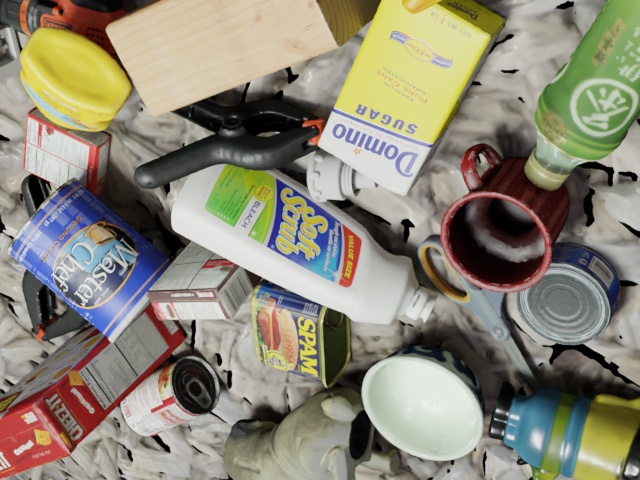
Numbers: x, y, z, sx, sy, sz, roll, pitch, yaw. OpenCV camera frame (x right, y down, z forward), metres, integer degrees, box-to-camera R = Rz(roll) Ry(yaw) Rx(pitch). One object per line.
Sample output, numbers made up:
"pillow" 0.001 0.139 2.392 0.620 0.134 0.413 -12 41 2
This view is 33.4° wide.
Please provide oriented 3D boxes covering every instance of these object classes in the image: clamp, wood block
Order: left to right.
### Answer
"clamp" -0.293 0.032 1.201 0.164 0.036 0.210 40 128 2
"clamp" -0.083 -0.087 0.954 0.172 0.120 0.039 5 147 16
"wood block" -0.066 -0.186 0.897 0.207 0.090 0.090 -14 111 36

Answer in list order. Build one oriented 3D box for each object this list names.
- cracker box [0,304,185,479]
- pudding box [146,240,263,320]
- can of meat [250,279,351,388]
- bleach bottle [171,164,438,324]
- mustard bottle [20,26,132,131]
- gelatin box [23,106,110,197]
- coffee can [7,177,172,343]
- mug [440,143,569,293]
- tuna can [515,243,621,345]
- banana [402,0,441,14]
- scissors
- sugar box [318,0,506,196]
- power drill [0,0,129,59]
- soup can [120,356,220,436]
"cracker box" -0.266 0.161 1.151 0.164 0.213 0.072 -25 104 38
"pudding box" -0.102 0.031 1.041 0.090 0.113 0.039 -4 121 33
"can of meat" -0.019 0.088 1.067 0.084 0.057 0.102 14 125 25
"bleach bottle" -0.006 0.001 0.988 0.251 0.102 0.068 26 156 5
"mustard bottle" -0.233 -0.142 0.997 0.096 0.058 0.192 31 170 -13
"gelatin box" -0.264 -0.092 1.112 0.089 0.030 0.073 26 130 12
"coffee can" -0.228 0.021 1.081 0.140 0.102 0.103 41 131 -3
"mug" 0.151 -0.026 0.878 0.093 0.081 0.117 -22 106 38
"tuna can" 0.213 0.048 0.920 0.086 0.033 0.086 15 125 22
"banana" 0.143 -0.225 0.764 0.198 0.069 0.037 -22 119 37
"scissors" 0.172 0.067 0.967 0.202 0.016 0.096 46 132 -3
"sugar box" 0.071 -0.127 0.884 0.093 0.048 0.176 32 129 8
"power drill" -0.249 -0.268 0.974 0.185 0.057 0.188 19 129 21
"soup can" -0.170 0.177 1.203 0.102 0.068 0.068 -28 103 39
